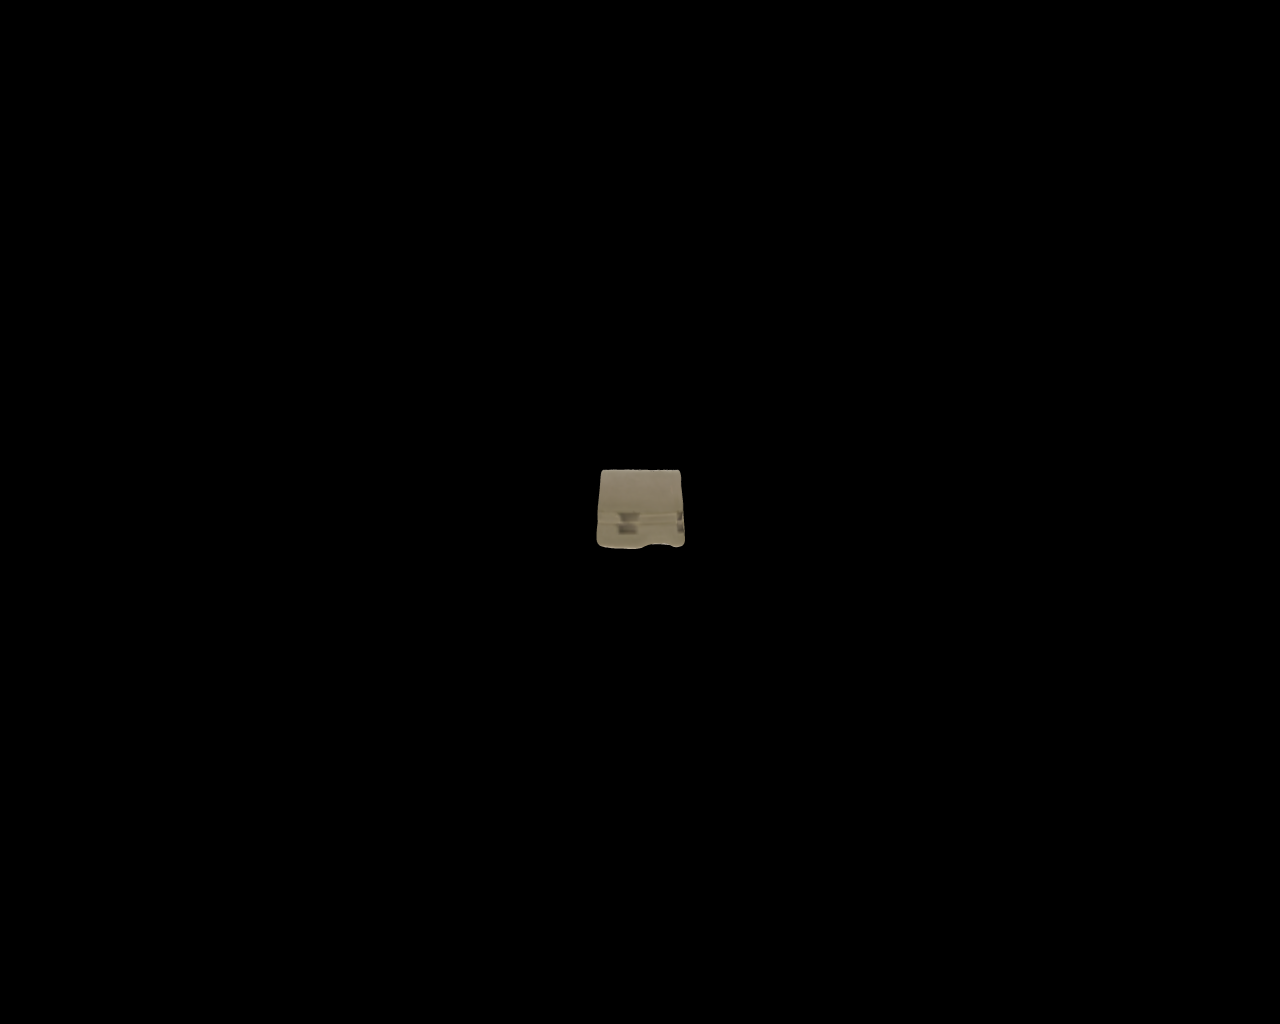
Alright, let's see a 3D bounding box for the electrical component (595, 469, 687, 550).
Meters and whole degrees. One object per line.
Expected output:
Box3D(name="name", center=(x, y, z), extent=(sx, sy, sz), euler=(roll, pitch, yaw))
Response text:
Box3D(name="electrical component", center=(0.001, -0.003, 0.650), extent=(0.055, 0.047, 0.055), euler=(0, 2, 0))
